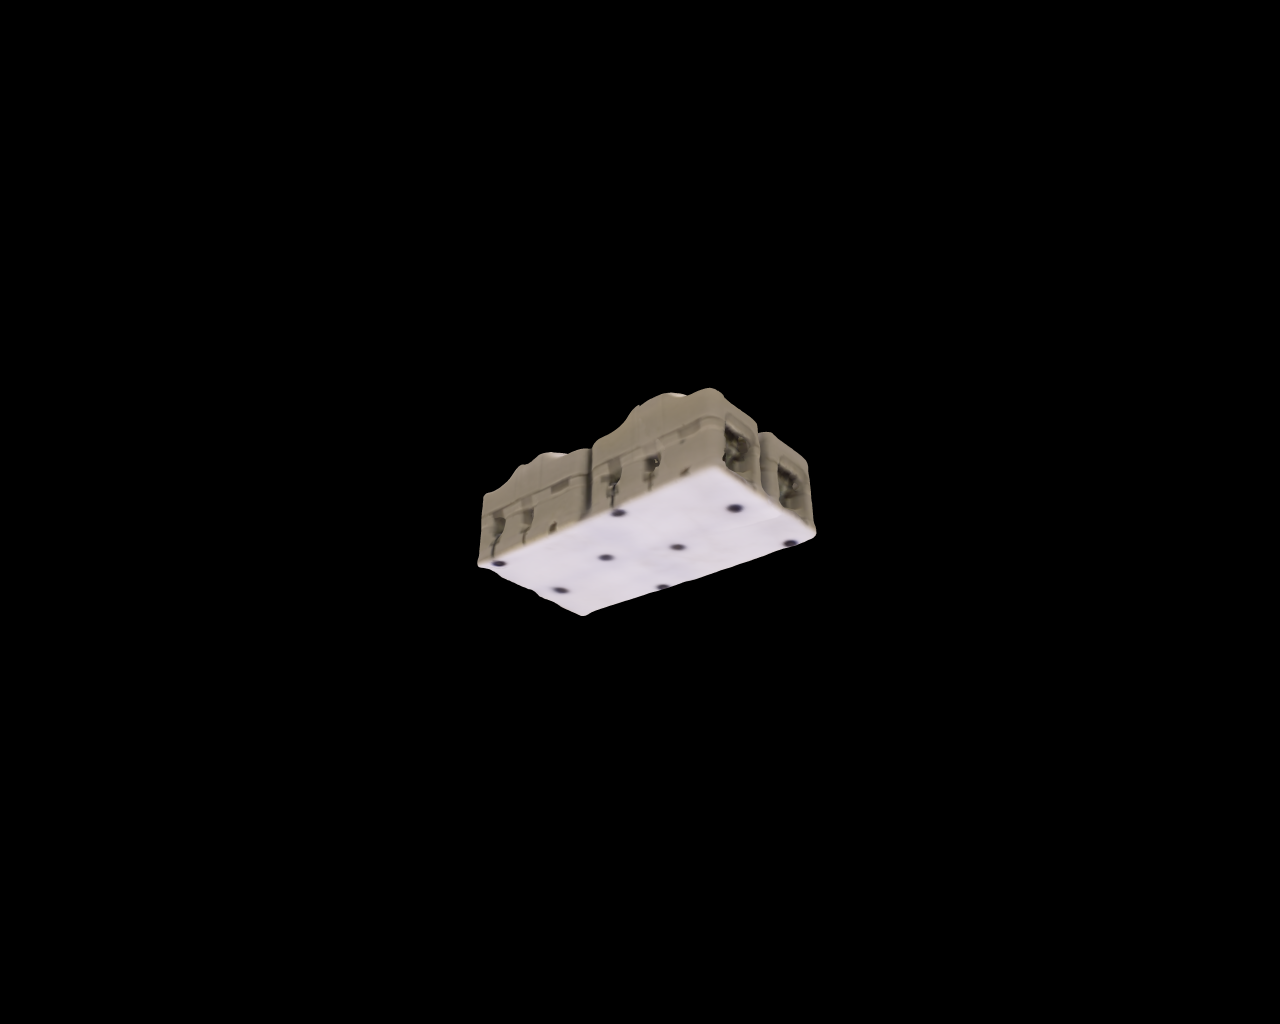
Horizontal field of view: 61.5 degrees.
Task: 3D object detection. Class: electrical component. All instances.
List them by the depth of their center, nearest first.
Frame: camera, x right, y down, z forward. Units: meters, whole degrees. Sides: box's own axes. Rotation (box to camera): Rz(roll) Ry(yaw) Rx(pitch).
[{"bbox_3d":[0.001,-0.003,0.650,0.186,0.060,0.105,-22,-36,34],"label":"electrical component"}]
